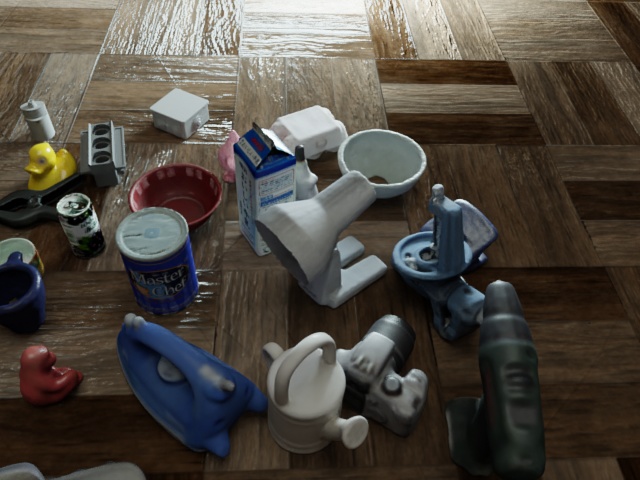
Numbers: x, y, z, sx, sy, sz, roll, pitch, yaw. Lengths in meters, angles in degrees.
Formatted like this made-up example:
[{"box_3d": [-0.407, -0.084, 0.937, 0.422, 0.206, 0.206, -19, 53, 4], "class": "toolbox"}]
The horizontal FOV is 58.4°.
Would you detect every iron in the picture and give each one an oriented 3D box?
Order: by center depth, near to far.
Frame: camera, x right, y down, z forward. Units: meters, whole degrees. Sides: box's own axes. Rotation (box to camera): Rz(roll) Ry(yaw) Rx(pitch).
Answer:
[{"box_3d": [-0.196, 0.165, 0.764, 0.257, 0.141, 0.119, 29, 53, 21], "class": "iron"}]

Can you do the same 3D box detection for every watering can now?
[{"box_3d": [-0.011, 0.188, 0.720, 0.172, 0.194, 0.101, 22, 51, 15], "class": "watering can"}]

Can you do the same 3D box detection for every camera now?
[{"box_3d": [0.095, 0.174, 0.802, 0.143, 0.101, 0.137, 27, 53, 19], "class": "camera"}]

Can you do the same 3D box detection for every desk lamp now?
[{"box_3d": [0.008, 0.003, 0.871, 0.204, 0.214, 0.117, -31, 57, -27], "class": "desk lamp"}]

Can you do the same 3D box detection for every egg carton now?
[{"box_3d": [-0.025, -0.209, 1.152, 0.150, 0.069, 0.107, -24, 54, -23], "class": "egg carton"}]

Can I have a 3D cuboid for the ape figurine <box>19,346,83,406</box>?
[{"box_3d": [-0.374, 0.177, 0.775, 0.077, 0.092, 0.076, 38, 57, 26], "class": "ape figurine"}]

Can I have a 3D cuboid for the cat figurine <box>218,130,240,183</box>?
[{"box_3d": [-0.143, -0.159, 1.068, 0.067, 0.118, 0.128, 29, 53, 21], "class": "cat figurine"}]

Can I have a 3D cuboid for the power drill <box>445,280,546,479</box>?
[{"box_3d": [0.217, 0.196, 0.719, 0.075, 0.208, 0.229, 2, 49, -1], "class": "power drill"}]

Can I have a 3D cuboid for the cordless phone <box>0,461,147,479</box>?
[{"box_3d": [-0.267, 0.286, 0.624, 0.148, 0.185, 0.094, -15, 51, -16], "class": "cordless phone"}]

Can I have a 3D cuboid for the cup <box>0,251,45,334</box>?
[{"box_3d": [-0.447, 0.085, 0.849, 0.092, 0.095, 0.117, -7, 50, -10], "class": "cup"}]

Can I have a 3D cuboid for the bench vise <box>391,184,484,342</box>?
[{"box_3d": [0.201, 0.031, 0.856, 0.207, 0.220, 0.122, 34, 55, 24], "class": "bench vise"}]

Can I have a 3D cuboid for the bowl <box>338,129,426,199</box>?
[{"box_3d": [0.114, -0.132, 1.090, 0.167, 0.075, 0.167, 2, 49, -2], "class": "bowl"}]

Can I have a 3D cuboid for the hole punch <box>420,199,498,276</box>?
[{"box_3d": [0.231, 0.000, 0.970, 0.101, 0.091, 0.108, -25, 55, -23], "class": "hole punch"}]

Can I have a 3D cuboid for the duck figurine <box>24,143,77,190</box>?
[{"box_3d": [-0.498, -0.140, 1.049, 0.077, 0.086, 0.105, 17, 50, 11], "class": "duck figurine"}]

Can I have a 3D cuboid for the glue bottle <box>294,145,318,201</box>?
[{"box_3d": [-0.035, -0.092, 0.979, 0.078, 0.173, 0.037, 20, 50, 14], "class": "glue bottle"}]
